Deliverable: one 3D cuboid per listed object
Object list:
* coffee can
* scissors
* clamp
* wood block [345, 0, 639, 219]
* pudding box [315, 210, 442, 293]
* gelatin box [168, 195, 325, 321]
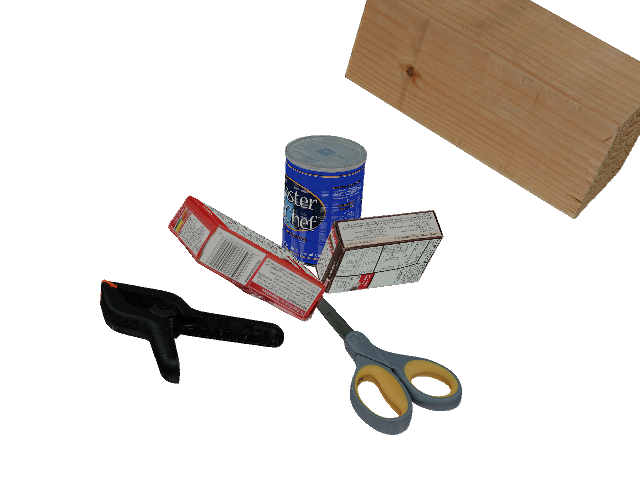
[{"bbox_3d":[0.003,-0.051,1.365,0.103,0.140,0.103,3,28,-2],"label":"coffee can"},{"bbox_3d":[0.050,0.088,0.871,0.096,0.016,0.202,-3,30,-10],"label":"scissors"},{"bbox_3d":[-0.166,0.089,1.119,0.210,0.036,0.164,18,20,28],"label":"clamp"},{"bbox_3d":[0.133,-0.120,0.787,0.206,0.091,0.090,35,46,18],"label":"wood block"},{"bbox_3d":[0.059,0.012,1.098,0.113,0.039,0.090,-8,-31,-19],"label":"pudding box"},{"bbox_3d":[-0.048,0.011,0.688,0.089,0.030,0.073,31,4,-28],"label":"gelatin box"}]
